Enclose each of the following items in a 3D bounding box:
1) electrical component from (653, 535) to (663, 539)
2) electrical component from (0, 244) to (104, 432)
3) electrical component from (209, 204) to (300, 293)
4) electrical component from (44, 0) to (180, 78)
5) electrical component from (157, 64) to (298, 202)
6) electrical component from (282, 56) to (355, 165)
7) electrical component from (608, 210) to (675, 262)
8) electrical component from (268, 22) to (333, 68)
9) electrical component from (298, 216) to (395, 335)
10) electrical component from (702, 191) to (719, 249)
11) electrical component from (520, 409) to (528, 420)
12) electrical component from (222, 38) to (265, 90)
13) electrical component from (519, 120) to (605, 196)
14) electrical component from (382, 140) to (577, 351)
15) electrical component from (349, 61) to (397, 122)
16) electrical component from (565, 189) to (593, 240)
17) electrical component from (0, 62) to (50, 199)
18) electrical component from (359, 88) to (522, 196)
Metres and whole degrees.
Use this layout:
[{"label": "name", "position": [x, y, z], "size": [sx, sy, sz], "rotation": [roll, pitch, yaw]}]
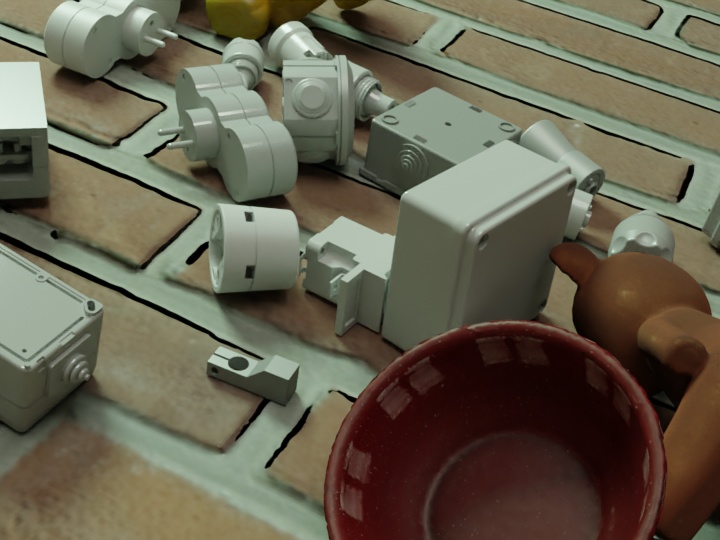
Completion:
[{"label": "electrical component", "position": [0.133, 0.154, 0.510], "size": [0.040, 0.040, 0.078], "rotation": [20, 38, 13]}, {"label": "electrical component", "position": [-0.184, 0.040, 0.574], "size": [0.096, 0.061, 0.061], "rotation": [30, 41, 12]}, {"label": "electrical component", "position": [-0.066, -0.013, 0.670], "size": [0.047, 0.055, 0.055], "rotation": [1, 38, -18]}, {"label": "electrical component", "position": [-0.186, -0.198, 0.881], "size": [0.074, 0.052, 0.138], "rotation": [22, 39, 15]}, {"label": "electrical component", "position": [-0.107, -0.098, 0.771], "size": [0.074, 0.052, 0.138], "rotation": [-12, 43, -27]}, {"label": "electrical component", "position": [-0.032, -0.117, 0.791], "size": [0.051, 0.080, 0.080], "rotation": [-1, 38, -5]}, {"label": "electrical component", "position": [0.197, -0.019, 0.747], "size": [0.043, 0.043, 0.062], "rotation": [18, 37, 10]}, {"label": "electrical component", "position": [-0.049, -0.179, 0.901], "size": [0.040, 0.040, 0.046], "rotation": [-20, 52, -33]}, {"label": "electrical component", "position": [0.000, 0.000, 0.678], "size": [0.064, 0.042, 0.081], "rotation": [25, 39, 24]}, {"label": "electrical component", "position": [0.304, -0.062, 0.769], "size": [0.078, 0.113, 0.057], "rotation": [-25, 52, -37]}, {"label": "electrical component", "position": [0.071, 0.073, 0.594], "size": [0.077, 0.047, 0.065], "rotation": [-7, 41, -22]}, {"label": "electrical component", "position": [-0.095, -0.160, 0.868], "size": [0.035, 0.035, 0.061], "rotation": [5, 40, -7]}, {"label": "electrical component", "position": [0.153, -0.078, 0.815], "size": [0.044, 0.044, 0.065], "rotation": [-21, 52, -34]}, {"label": "electrical component", "position": [0.071, -0.009, 0.650], "size": [0.056, 0.108, 0.109], "rotation": [31, 42, 30]}, {"label": "electrical component", "position": [-0.001, -0.139, 0.855], "size": [0.062, 0.043, 0.043], "rotation": [28, 41, 19]}, {"label": "electrical component", "position": [0.134, -0.048, 0.772], "size": [0.065, 0.044, 0.044], "rotation": [23, 39, 9]}, {"label": "electrical component", "position": [-0.285, -0.088, 0.708], "size": [0.150, 0.061, 0.089], "rotation": [-4, 40, -18]}, {"label": "electrical component", "position": [0.062, -0.089, 0.800], "size": [0.100, 0.048, 0.100], "rotation": [31, 42, 25]}]
